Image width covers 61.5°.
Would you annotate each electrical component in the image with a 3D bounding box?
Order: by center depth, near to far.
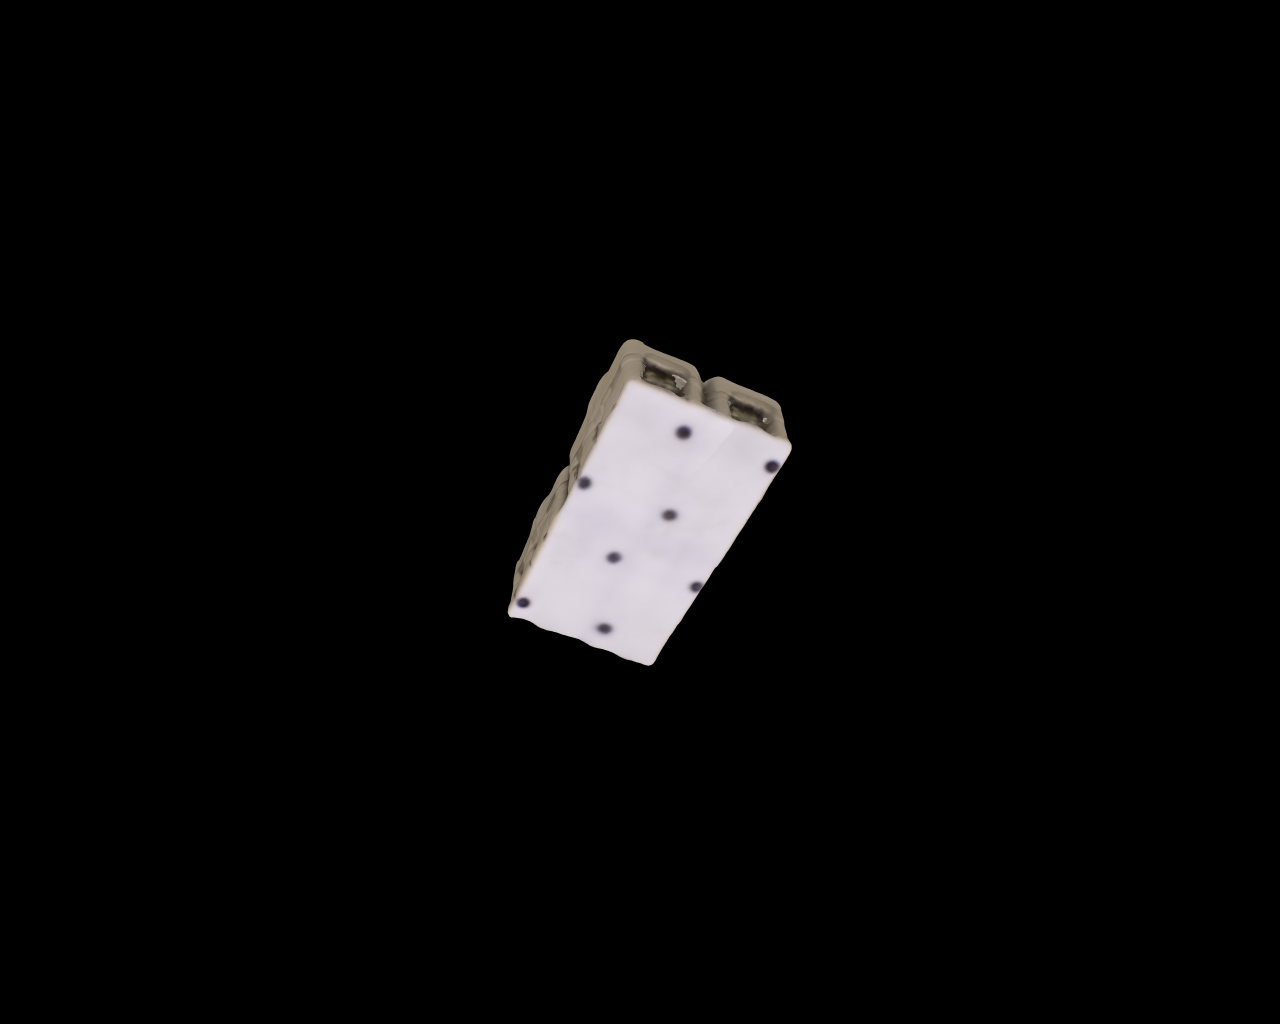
[{"bbox_3d":[0.001,-0.003,0.650,0.105,0.186,0.060,21,32,-14],"label":"electrical component"}]
